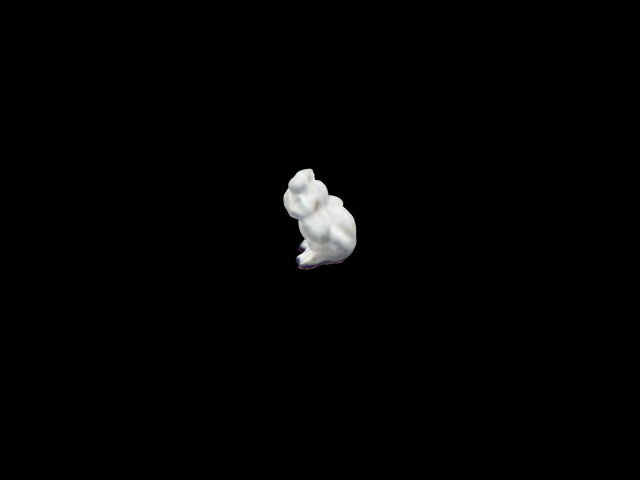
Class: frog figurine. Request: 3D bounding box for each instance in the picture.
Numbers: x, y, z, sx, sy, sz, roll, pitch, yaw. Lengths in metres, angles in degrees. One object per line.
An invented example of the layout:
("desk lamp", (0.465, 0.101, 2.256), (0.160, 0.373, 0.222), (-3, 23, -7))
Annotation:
("frog figurine", (0.003, -0.043, 0.850), (0.123, 0.156, 0.140), (8, 25, 18))
